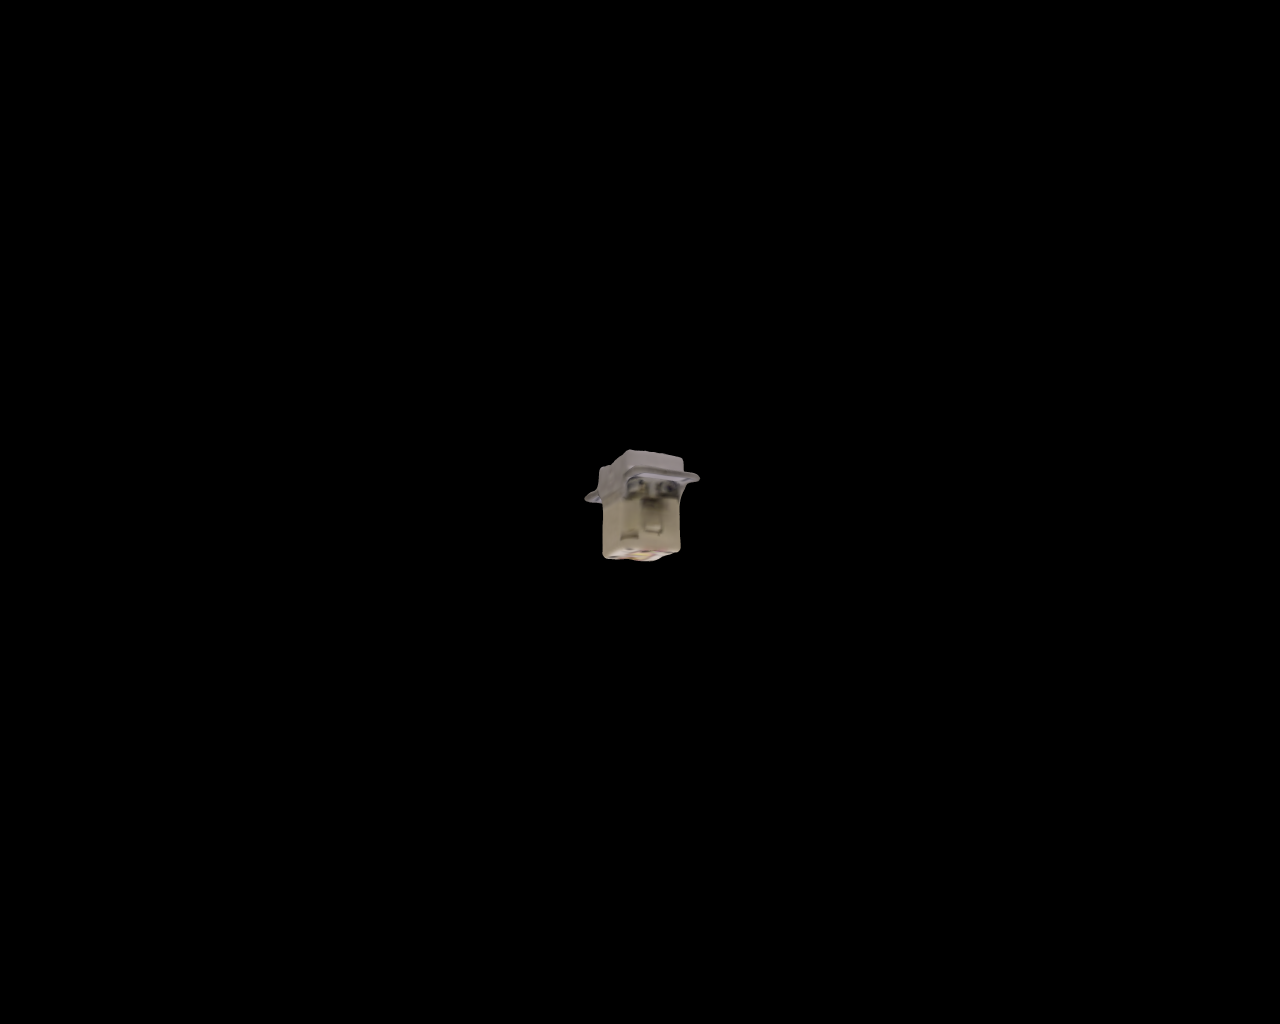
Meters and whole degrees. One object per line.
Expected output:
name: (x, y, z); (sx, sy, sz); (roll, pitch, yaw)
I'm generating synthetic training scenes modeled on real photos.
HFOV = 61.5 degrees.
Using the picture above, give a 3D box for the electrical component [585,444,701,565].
electrical component: (0.001, -0.003, 0.650); (0.042, 0.064, 0.081); (6, -15, -23)
